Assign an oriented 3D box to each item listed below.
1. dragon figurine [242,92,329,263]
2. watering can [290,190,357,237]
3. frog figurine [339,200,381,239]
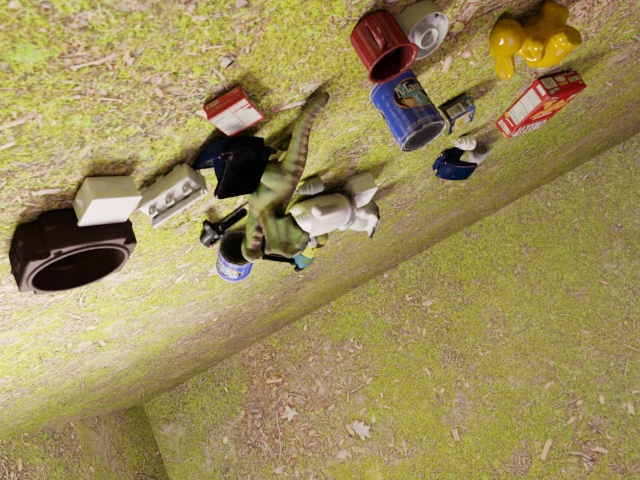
[{"bbox_3d":[-0.070,-0.084,1.042,0.122,0.246,0.403,-5,155,-40],"label":"dragon figurine"},{"bbox_3d":[0.004,-0.070,1.393,0.226,0.104,0.345,-19,-179,-25],"label":"watering can"},{"bbox_3d":[0.108,-0.079,1.665,0.159,0.124,0.136,13,165,-6],"label":"frog figurine"}]
